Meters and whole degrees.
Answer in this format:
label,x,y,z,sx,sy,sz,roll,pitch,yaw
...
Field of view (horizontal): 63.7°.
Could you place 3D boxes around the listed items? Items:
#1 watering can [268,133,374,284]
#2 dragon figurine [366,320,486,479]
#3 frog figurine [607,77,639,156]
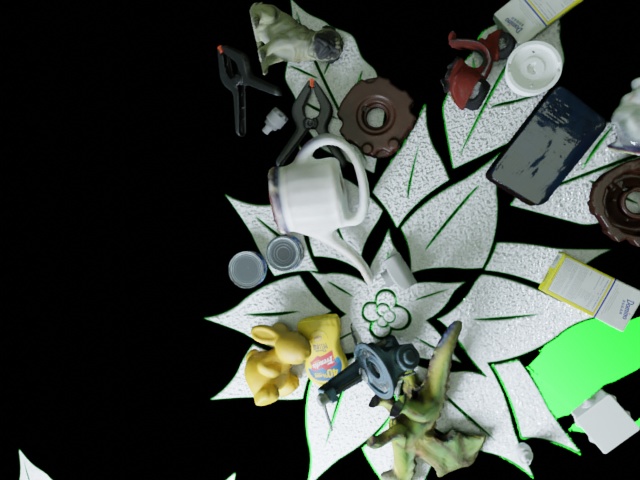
label,x,y,z,sx,sy,sz,roll,pitch,yaw
watering can,0.003,-0.058,1.145,0.224,0.105,0.345,-7,99,11
dragon figurine,0.250,0.392,1.118,0.241,0.123,0.408,38,99,-10
frog figurine,0.653,-0.244,1.014,0.138,0.123,0.157,16,106,29
